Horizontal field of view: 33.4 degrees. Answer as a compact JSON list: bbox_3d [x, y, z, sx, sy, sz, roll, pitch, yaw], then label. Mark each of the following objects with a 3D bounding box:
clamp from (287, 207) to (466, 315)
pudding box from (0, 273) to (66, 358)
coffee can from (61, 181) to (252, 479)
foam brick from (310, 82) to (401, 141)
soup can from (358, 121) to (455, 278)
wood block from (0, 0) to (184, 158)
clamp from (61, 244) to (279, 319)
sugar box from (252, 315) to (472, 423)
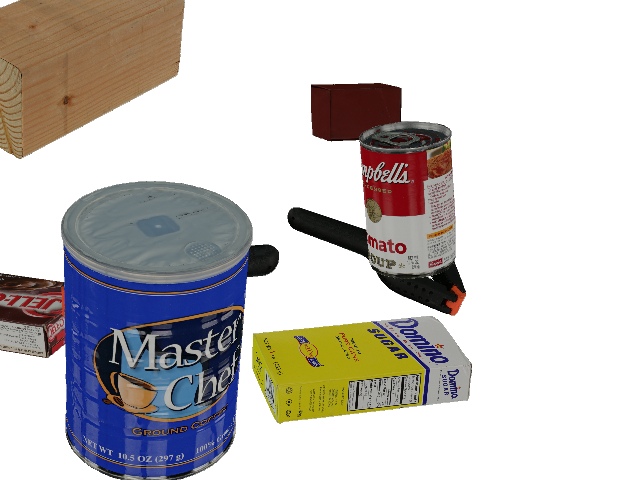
[{"bbox_3d":[0.074,0.009,1.188,0.164,0.036,0.210,-16,51,-34],"label":"clamp"},{"bbox_3d":[-0.277,0.068,0.986,0.114,0.039,0.090,5,20,18],"label":"pudding box"},{"bbox_3d":[-0.095,0.051,0.610,0.102,0.140,0.103,5,29,-3],"label":"coffee can"},{"bbox_3d":[0.035,-0.127,1.051,0.078,0.051,0.053,-4,14,-20],"label":"foam brick"},{"bbox_3d":[0.066,-0.031,0.798,0.068,0.102,0.068,-5,22,2],"label":"soup can"},{"bbox_3d":[-0.223,-0.167,0.959,0.090,0.091,0.205,29,41,21],"label":"wood block"},{"bbox_3d":[-0.131,0.011,0.830,0.171,0.039,0.120,-18,36,-33],"label":"clamp"},{"bbox_3d":[0.035,0.111,0.943,0.176,0.048,0.093,-7,27,-14],"label":"sugar box"}]
